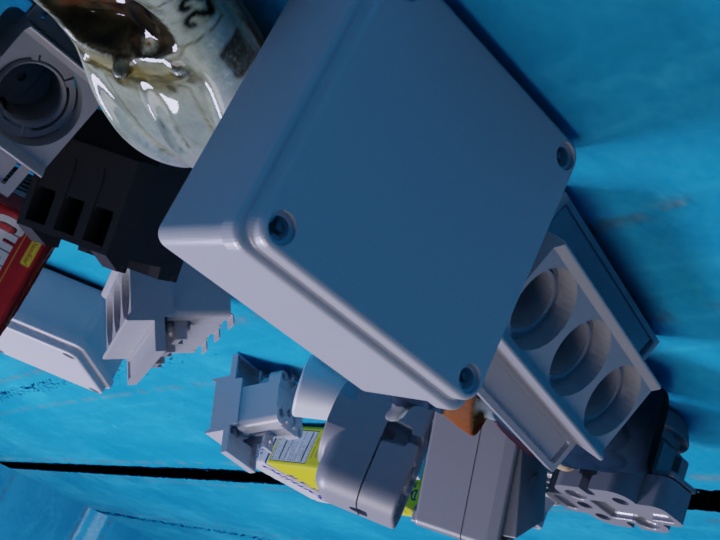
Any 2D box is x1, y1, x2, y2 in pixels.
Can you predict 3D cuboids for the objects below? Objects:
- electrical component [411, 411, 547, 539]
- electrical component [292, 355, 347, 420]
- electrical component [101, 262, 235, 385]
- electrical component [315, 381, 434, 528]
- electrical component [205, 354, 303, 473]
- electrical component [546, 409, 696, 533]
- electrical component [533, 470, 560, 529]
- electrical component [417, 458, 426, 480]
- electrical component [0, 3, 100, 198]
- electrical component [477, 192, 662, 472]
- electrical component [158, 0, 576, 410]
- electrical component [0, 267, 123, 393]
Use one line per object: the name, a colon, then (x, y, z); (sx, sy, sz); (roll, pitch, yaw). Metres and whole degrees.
electrical component: (0.077, 0.105, 0.621); (0.061, 0.096, 0.062); (13, -175, 27)
electrical component: (-0.009, 0.088, 0.735); (0.065, 0.044, 0.044); (17, 158, 5)
electrical component: (-0.118, 0.021, 0.652); (0.063, 0.078, 0.121); (0, 165, -19)
electrical component: (0.011, 0.105, 0.676); (0.059, 0.095, 0.053); (20, 158, 12)
electrical component: (-0.076, 0.106, 0.808); (0.064, 0.081, 0.042); (-13, 144, 22)
electrical component: (0.145, 0.103, 0.584); (0.058, 0.057, 0.078); (38, 155, -31)
electrical component: (0.118, 0.131, 0.670); (0.035, 0.061, 0.035); (21, 158, 9)
electrical component: (0.018, 0.124, 0.784); (0.055, 0.048, 0.066); (7, 154, 20)
electrical component: (-0.138, -0.077, 0.444); (0.042, 0.081, 0.064); (41, -178, -33)
electrical component: (0.075, 0.025, 0.464); (0.063, 0.078, 0.121); (35, 171, 45)
electrical component: (0.007, -0.026, 0.360); (0.109, 0.108, 0.056); (39, 157, -33)
electrical component: (-0.247, 0.041, 0.853); (0.109, 0.056, 0.108); (21, 158, 8)
